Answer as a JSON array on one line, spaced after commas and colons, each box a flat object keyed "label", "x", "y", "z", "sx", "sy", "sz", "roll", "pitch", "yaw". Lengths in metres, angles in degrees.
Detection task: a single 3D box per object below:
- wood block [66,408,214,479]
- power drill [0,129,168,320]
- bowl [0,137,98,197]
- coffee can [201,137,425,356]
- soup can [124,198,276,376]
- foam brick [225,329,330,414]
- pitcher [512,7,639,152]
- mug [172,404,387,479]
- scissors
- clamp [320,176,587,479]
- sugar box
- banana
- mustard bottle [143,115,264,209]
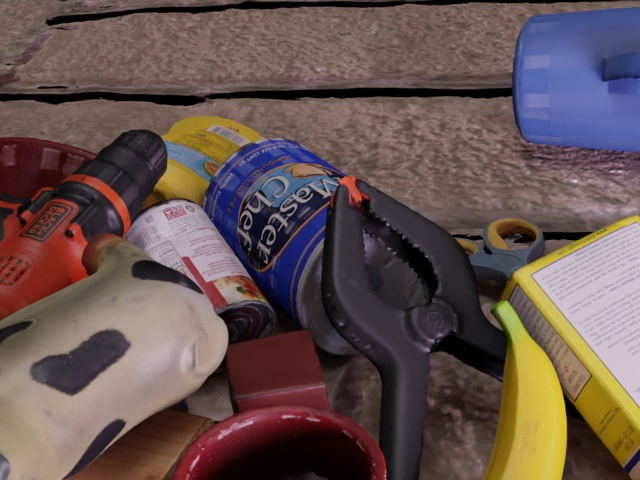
[{"label": "wood block", "x": -0.160, "y": 0.132, "z": 0.560, "sx": 0.206, "sy": 0.091, "sz": 0.090, "roll": 8, "pitch": 35, "yaw": 23}, {"label": "power drill", "x": -0.211, "y": -0.025, "z": 0.683, "sx": 0.188, "sy": 0.057, "sz": 0.184, "roll": 13, "pitch": 43, "yaw": 21}, {"label": "bowl", "x": -0.201, "y": -0.017, "z": 0.807, "sx": 0.162, "sy": 0.055, "sz": 0.162, "roll": 18, "pitch": 25, "yaw": -9}, {"label": "coffee can", "x": -0.005, "y": 0.001, "z": 0.726, "sx": 0.102, "sy": 0.103, "sz": 0.140, "roll": -23, "pitch": 35, "yaw": -24}, {"label": "soup can", "x": -0.083, "y": 0.030, "z": 0.701, "sx": 0.068, "sy": 0.068, "sz": 0.102, "roll": -22, "pitch": 55, "yaw": -23}, {"label": "foam brick", "x": -0.021, "y": 0.098, "z": 0.599, "sx": 0.051, "sy": 0.078, "sz": 0.053, "roll": -11, "pitch": 32, "yaw": -4}, {"label": "pitcher", "x": 0.280, "y": -0.129, "z": 0.848, "sx": 0.243, "sy": 0.149, "sz": 0.145, "roll": 4, "pitch": 48, "yaw": 23}, {"label": "mug", "x": -0.021, "y": 0.140, "z": 0.469, "sx": 0.093, "sy": 0.081, "sz": 0.117, "roll": 16, "pitch": 39, "yaw": 30}, {"label": "scissors", "x": 0.114, "y": 0.027, "z": 0.710, "sx": 0.096, "sy": 0.016, "sz": 0.201, "roll": -9, "pitch": 19, "yaw": 11}, {"label": "clamp", "x": 0.071, "y": 0.053, "z": 0.607, "sx": 0.164, "sy": 0.036, "sz": 0.210, "roll": -15, "pitch": 68, "yaw": -22}, {"label": "sugar box", "x": 0.184, "y": 0.075, "z": 0.564, "sx": 0.093, "sy": 0.048, "sz": 0.176, "roll": -24, "pitch": 63, "yaw": -21}, {"label": "banana", "x": 0.083, "y": 0.129, "z": 0.533, "sx": 0.069, "sy": 0.037, "sz": 0.197, "roll": 28, "pitch": 62, "yaw": -4}, {"label": "mustard bottle", "x": -0.101, "y": -0.045, "z": 0.810, "sx": 0.096, "sy": 0.058, "sz": 0.191, "roll": 27, "pitch": 23, "yaw": 8}]
